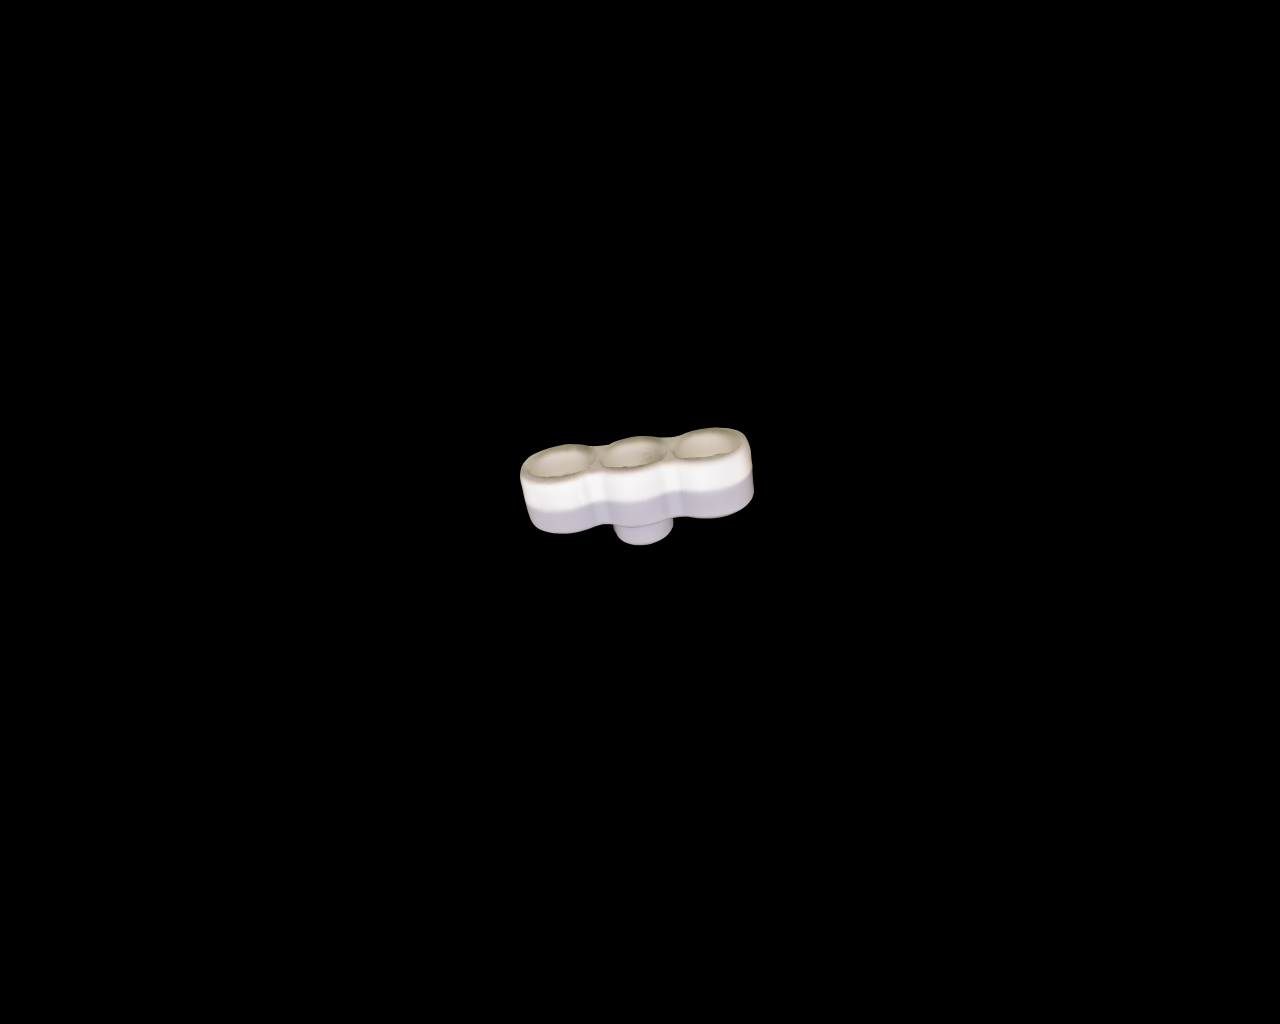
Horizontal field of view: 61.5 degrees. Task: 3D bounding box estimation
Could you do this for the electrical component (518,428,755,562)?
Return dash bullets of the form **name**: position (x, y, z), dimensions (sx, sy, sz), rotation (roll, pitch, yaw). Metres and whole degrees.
- **electrical component**: position (0.001, -0.003, 0.650), dimensions (0.138, 0.073, 0.052), rotation (-6, 27, 3)
